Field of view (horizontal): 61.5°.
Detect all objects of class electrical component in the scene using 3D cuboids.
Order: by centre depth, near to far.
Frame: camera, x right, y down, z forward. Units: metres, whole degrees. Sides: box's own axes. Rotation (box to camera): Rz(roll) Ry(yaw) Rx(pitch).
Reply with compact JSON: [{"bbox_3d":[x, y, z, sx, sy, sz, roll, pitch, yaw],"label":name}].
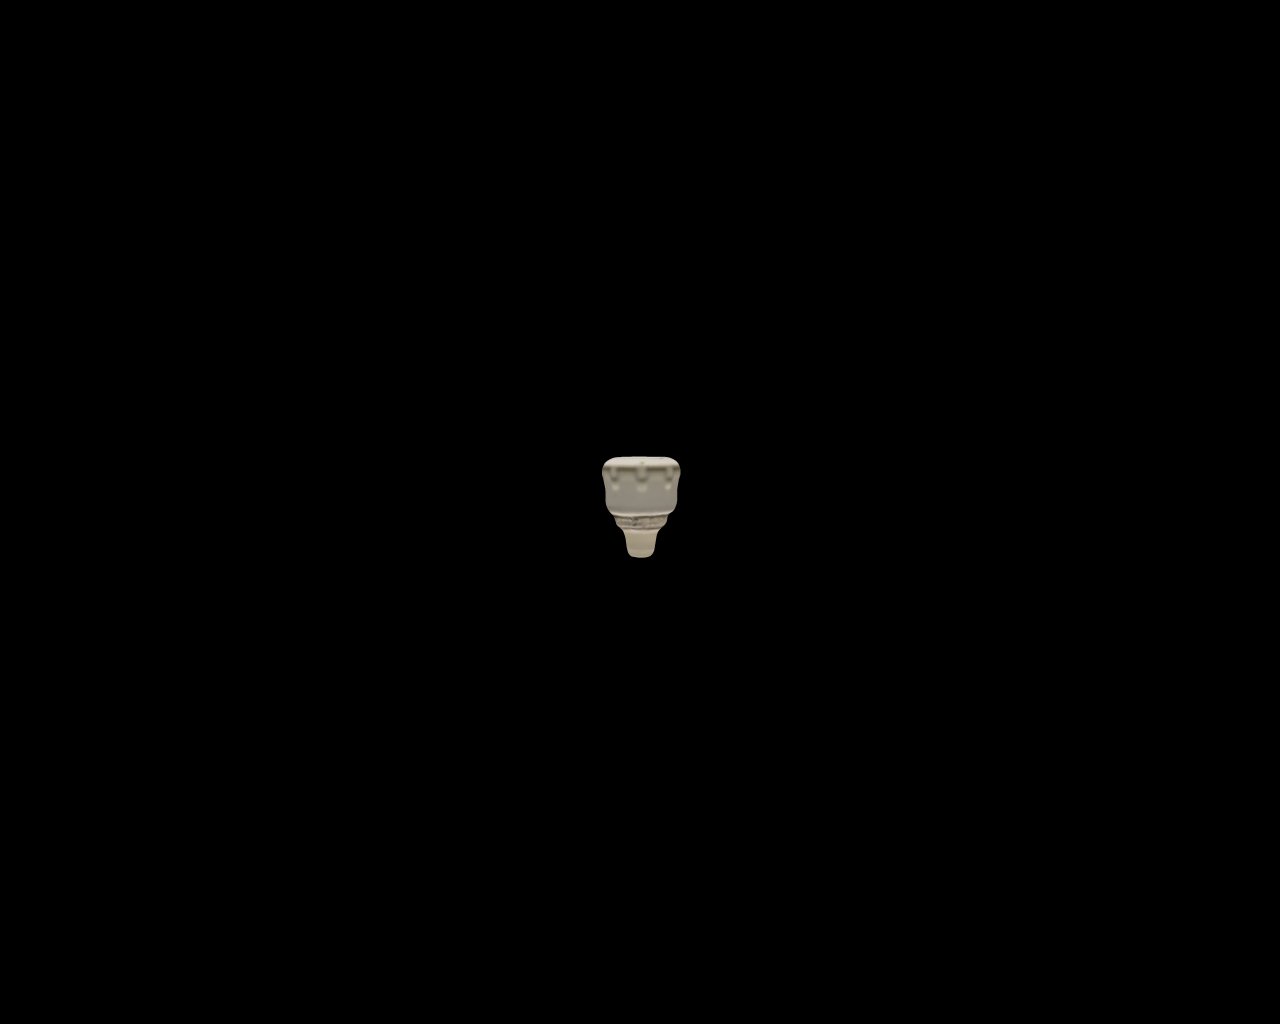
[{"bbox_3d":[0.001,-0.003,0.650,0.048,0.062,0.048,0,4,0],"label":"electrical component"}]
